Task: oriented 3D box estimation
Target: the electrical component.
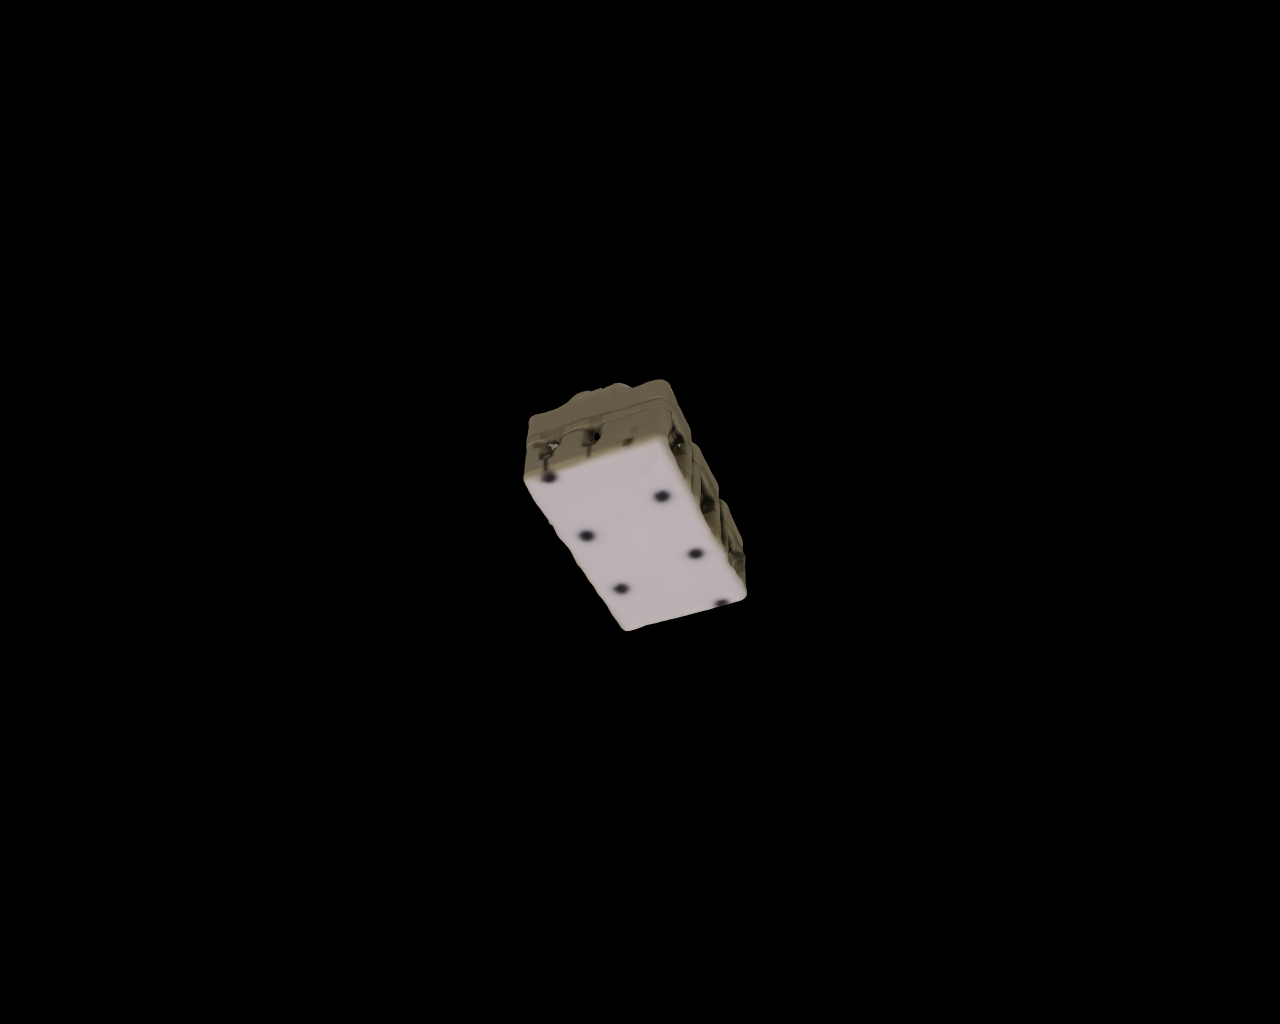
[{"bbox_3d":[0.001,-0.003,0.650,0.089,0.062,0.150,-15,-46,15],"label":"electrical component"}]
